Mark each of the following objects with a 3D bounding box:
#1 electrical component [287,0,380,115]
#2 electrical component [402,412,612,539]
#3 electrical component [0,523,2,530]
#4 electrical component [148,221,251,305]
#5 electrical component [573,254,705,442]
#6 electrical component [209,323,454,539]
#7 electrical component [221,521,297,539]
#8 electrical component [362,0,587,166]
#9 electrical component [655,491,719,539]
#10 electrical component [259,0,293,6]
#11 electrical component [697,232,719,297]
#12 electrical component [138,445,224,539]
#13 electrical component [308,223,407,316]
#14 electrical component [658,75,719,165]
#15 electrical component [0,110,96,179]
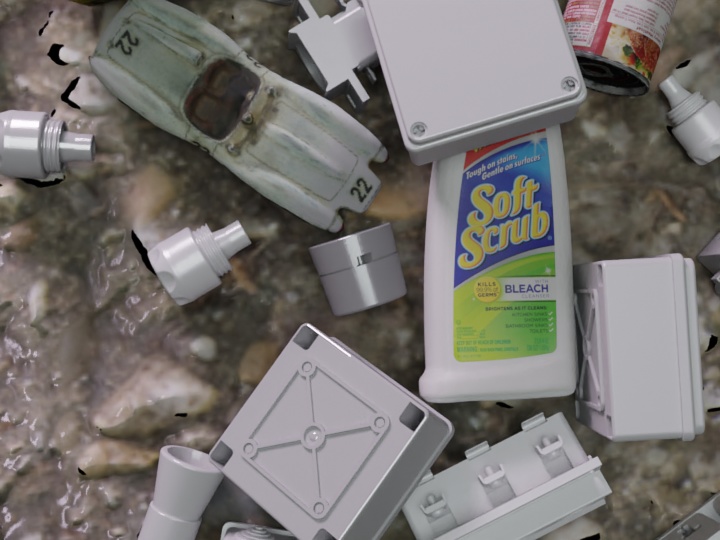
[{"bbox_3d":[-0.008,-0.147,0.699,0.064,0.042,0.081,-32,91,-5],"label":"electrical component"},{"bbox_3d":[0.089,0.144,0.685,0.121,0.078,0.063,-26,68,-3],"label":"electrical component"},{"bbox_3d":[-0.286,0.153,0.674,0.100,0.048,0.099,-31,90,-3],"label":"electrical component"},{"bbox_3d":[-0.101,-0.009,0.690,0.062,0.043,0.043,-31,90,-5],"label":"electrical component"},{"bbox_3d":[0.168,0.047,0.670,0.056,0.108,0.108,-3,89,0],"label":"electrical component"},{"bbox_3d":[-0.018,0.107,0.663,0.109,0.056,0.108,34,87,29],"label":"electrical component"},{"bbox_3d":[-0.052,0.214,0.684,0.100,0.048,0.099,9,89,-2],"label":"electrical component"},{"bbox_3d":[0.067,-0.131,0.644,0.109,0.056,0.108,-16,82,3],"label":"electrical component"},{"bbox_3d":[0.263,0.199,0.695,0.186,0.060,0.105,-36,91,-3],"label":"electrical component"},{"bbox_3d":[-0.070,-0.219,0.695,0.066,0.047,0.076,10,88,-3],"label":"electrical component"},{"bbox_3d":[0.273,0.007,0.705,0.089,0.050,0.055,43,87,-1],"label":"electrical component"},{"bbox_3d":[-0.116,0.150,0.687,0.044,0.044,0.065,19,92,-2],"label":"electrical component"},{"bbox_3d":[0.000,0.000,0.690,0.055,0.055,0.047,-18,93,-3],"label":"electrical component"},{"bbox_3d":[0.221,-0.102,0.714,0.035,0.035,0.061,-37,88,-3],"label":"electrical component"},{"bbox_3d":[-0.202,-0.079,0.687,0.062,0.043,0.043,2,88,-4],"label":"electrical component"}]
